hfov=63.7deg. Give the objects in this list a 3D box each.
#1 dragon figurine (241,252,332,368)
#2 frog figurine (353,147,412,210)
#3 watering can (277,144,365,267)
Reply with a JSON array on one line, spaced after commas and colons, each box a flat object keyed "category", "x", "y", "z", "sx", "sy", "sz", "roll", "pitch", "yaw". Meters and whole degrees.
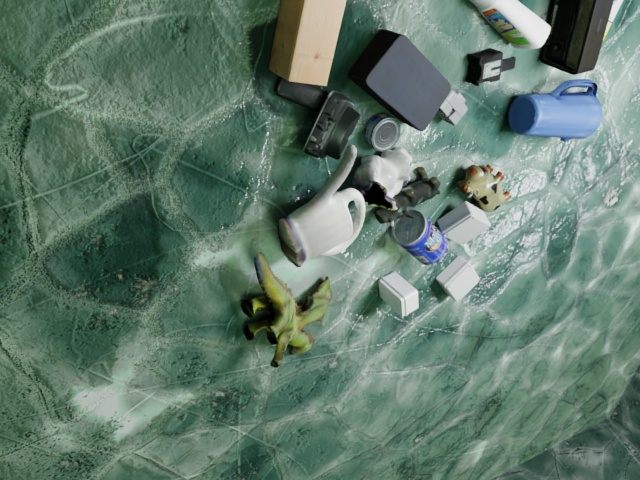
[{"category": "dragon figurine", "x": -0.066, "y": 0.164, "z": 1.313, "sx": 0.246, "sy": 0.123, "sz": 0.401, "roll": -27, "pitch": 134, "yaw": -39}, {"category": "frog figurine", "x": 0.151, "y": -0.162, "z": 1.241, "sx": 0.136, "sy": 0.121, "sz": 0.163, "roll": 36, "pitch": 58, "yaw": -28}, {"category": "watering can", "x": 0.004, "y": -0.059, "z": 1.167, "sx": 0.226, "sy": 0.106, "sz": 0.339, "roll": -28, "pitch": 146, "yaw": -14}]
